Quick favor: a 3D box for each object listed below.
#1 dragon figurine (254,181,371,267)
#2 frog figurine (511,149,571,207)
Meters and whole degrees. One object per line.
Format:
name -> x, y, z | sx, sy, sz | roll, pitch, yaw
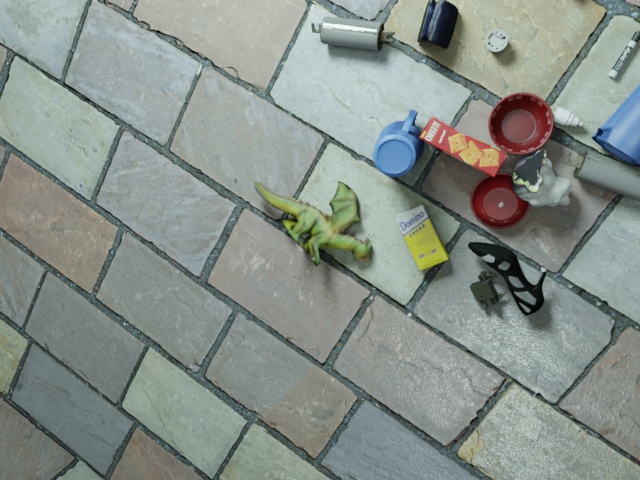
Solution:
dragon figurine -> 0.005, -0.079, 1.573 | 0.242, 0.122, 0.410 | -38, 90, 3
frog figurine -> 0.585, -0.150, 1.358 | 0.121, 0.158, 0.140 | -21, 56, 43
